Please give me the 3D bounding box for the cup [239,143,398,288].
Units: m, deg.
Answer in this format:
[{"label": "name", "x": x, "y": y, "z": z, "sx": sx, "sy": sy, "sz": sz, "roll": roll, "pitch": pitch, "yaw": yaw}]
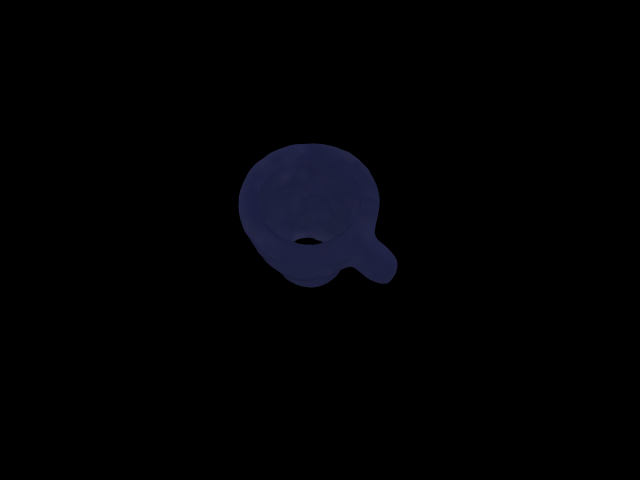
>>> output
[{"label": "cup", "x": 0.004, "y": 0.001, "z": 0.400, "sx": 0.117, "sy": 0.095, "sz": 0.092, "roll": 38, "pitch": 69, "yaw": 18}]
